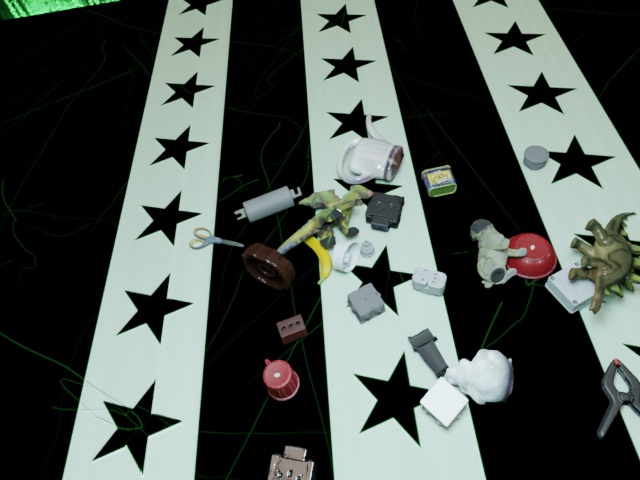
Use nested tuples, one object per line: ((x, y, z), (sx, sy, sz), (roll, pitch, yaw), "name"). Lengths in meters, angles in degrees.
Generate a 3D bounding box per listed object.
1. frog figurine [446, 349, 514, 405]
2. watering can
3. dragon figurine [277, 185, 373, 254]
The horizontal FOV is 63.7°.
((0.410, 0.347, 1.327), (0.159, 0.137, 0.123), (10, 6, 10), "frog figurine")
((0.199, -0.328, 1.866), (0.225, 0.355, 0.101), (16, -32, 19), "watering can")
((0.005, -0.087, 1.733), (0.412, 0.120, 0.247), (-22, 31, -12), "dragon figurine")
